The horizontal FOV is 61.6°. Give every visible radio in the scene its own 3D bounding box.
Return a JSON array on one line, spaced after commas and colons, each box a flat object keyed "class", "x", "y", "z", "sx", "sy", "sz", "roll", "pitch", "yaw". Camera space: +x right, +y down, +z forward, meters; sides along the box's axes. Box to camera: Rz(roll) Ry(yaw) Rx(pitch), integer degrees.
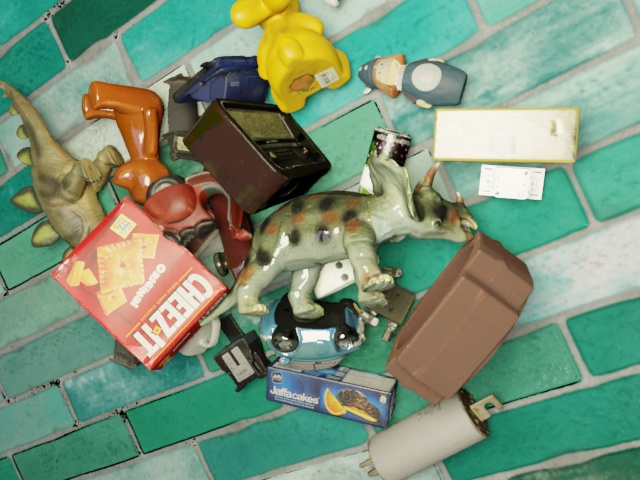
[{"class": "radio", "x": -0.073, "y": -0.118, "z": 0.735, "sx": 0.073, "sy": 0.229, "sz": 0.131, "roll": -42, "pitch": 87, "yaw": 22}]

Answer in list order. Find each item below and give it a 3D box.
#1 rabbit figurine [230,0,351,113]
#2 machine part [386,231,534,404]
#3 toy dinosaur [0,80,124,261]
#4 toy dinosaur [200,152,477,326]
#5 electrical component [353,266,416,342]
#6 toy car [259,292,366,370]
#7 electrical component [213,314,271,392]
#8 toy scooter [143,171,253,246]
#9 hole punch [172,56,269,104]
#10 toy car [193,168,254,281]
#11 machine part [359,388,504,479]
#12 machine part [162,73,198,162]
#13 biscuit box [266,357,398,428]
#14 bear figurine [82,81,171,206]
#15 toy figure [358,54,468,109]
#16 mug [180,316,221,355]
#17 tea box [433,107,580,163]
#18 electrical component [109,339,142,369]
[{"class": "rabbit figurine", "x": -0.056, "y": -0.289, "z": 0.752, "sx": 0.122, "sy": 0.162, "sz": 0.173, "roll": -25, "pitch": 69, "yaw": 22}, {"class": "machine part", "x": 0.180, "y": 0.097, "z": 0.696, "sx": 0.087, "sy": 0.201, "sz": 0.201, "roll": 37, "pitch": 108, "yaw": 8}, {"class": "toy dinosaur", "x": -0.436, "y": -0.084, "z": 0.928, "sx": 0.199, "sy": 0.105, "sz": 0.471, "roll": -21, "pitch": 92, "yaw": 21}, {"class": "toy dinosaur", "x": -0.004, "y": 0.001, "z": 0.721, "sx": 0.405, "sy": 0.131, "sz": 0.192, "roll": -11, "pitch": 66, "yaw": 21}, {"class": "electrical component", "x": 0.097, "y": 0.089, "z": 0.793, "sx": 0.078, "sy": 0.045, "sz": 0.102, "roll": 33, "pitch": 83, "yaw": 7}, {"class": "toy car", "x": -0.010, "y": 0.149, "z": 0.831, "sx": 0.162, "sy": 0.109, "sz": 0.102, "roll": 2, "pitch": 125, "yaw": 3}, {"class": "electrical component", "x": -0.136, "y": 0.184, "z": 0.900, "sx": 0.075, "sy": 0.048, "sz": 0.119, "roll": -31, "pitch": 90, "yaw": 20}, {"class": "toy scooter", "x": -0.163, "y": -0.044, "z": 0.784, "sx": 0.184, "sy": 0.075, "sz": 0.135, "roll": -21, "pitch": 69, "yaw": 1}, {"class": "hole punch", "x": -0.135, "y": -0.209, "z": 0.797, "sx": 0.116, "sy": 0.142, "sz": 0.092, "roll": -32, "pitch": 86, "yaw": 34}, {"class": "toy car", "x": -0.138, "y": -0.034, "z": 0.846, "sx": 0.089, "sy": 0.053, "sz": 0.202, "roll": -19, "pitch": 79, "yaw": 1}, {"class": "machine part", "x": 0.159, "y": 0.293, "z": 0.801, "sx": 0.243, "sy": 0.079, "sz": 0.079, "roll": -37, "pitch": 86, "yaw": 21}, {"class": "machine part", "x": -0.213, "y": -0.192, "z": 0.858, "sx": 0.039, "sy": 0.084, "sz": 0.138, "roll": -12, "pitch": 85, "yaw": 50}, {"class": "biscuit box", "x": 0.016, "y": 0.235, "z": 0.849, "sx": 0.203, "sy": 0.059, "sz": 0.062, "roll": 8, "pitch": 101, "yaw": 18}, {"class": "bear figurine", "x": -0.307, "y": -0.142, "z": 0.866, "sx": 0.120, "sy": 0.132, "sz": 0.195, "roll": 5, "pitch": 95, "yaw": 59}, {"class": "toy figure", "x": 0.123, "y": -0.224, "z": 0.744, "sx": 0.155, "sy": 0.057, "sz": 0.064, "roll": 16, "pitch": 65, "yaw": 17}, {"class": "mug", "x": -0.202, "y": 0.142, "z": 0.896, "sx": 0.110, "sy": 0.081, "sz": 0.107, "roll": 29, "pitch": 116, "yaw": 34}, {"class": "tea box", "x": 0.237, "y": -0.134, "z": 0.696, "sx": 0.170, "sy": 0.098, "sz": 0.068, "roll": 3, "pitch": 99, "yaw": 20}, {"class": "electrical component", "x": -0.294, "y": 0.135, "z": 0.910, "sx": 0.058, "sy": 0.115, "sz": 0.134, "roll": 17, "pitch": 105, "yaw": 13}]
